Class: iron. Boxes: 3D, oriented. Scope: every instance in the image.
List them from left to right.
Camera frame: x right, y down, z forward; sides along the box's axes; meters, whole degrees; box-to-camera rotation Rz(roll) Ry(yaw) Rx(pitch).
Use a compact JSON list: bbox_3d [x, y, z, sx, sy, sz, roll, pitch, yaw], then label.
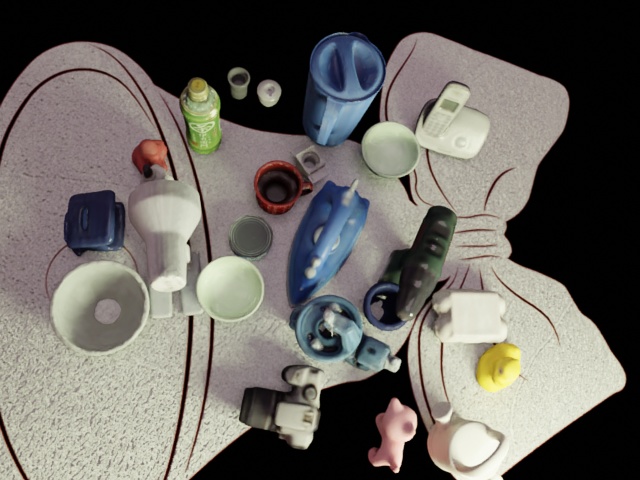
[{"bbox_3d":[0.010,0.004,1.072,0.118,0.141,0.258,26,74,-2],"label":"iron"}]

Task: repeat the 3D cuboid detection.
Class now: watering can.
[{"bbox_3d":[0.258,0.362,0.999,0.173,0.194,0.101,29,74,-1],"label":"watering can"}]

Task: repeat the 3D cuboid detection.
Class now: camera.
[{"bbox_3d":[-0.068,0.287,1.014,0.137,0.100,0.143,12,75,-6],"label":"camera"}]

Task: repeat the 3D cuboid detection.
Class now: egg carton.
[{"bbox_3d":[0.292,0.148,1.119,0.150,0.069,0.107,1,77,-8],"label":"egg carton"}]

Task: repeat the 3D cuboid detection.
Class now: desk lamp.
[{"bbox_3d":[-0.257,0.022,0.989,0.118,0.213,0.203,-6,78,-10],"label":"desk lamp"}]

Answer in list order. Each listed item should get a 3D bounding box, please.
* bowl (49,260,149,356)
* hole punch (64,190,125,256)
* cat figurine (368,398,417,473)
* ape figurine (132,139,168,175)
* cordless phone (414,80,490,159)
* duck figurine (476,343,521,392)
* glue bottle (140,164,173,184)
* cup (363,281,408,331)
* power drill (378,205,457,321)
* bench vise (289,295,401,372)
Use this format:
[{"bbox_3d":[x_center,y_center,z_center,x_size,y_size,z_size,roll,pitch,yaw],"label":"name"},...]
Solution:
[{"bbox_3d":[-0.384,0.122,1.018,0.167,0.074,0.167,2,77,-8],"label":"bowl"},{"bbox_3d":[-0.413,-0.032,1.041,0.101,0.091,0.109,-1,77,-9],"label":"hole punch"},{"bbox_3d":[0.137,0.350,1.023,0.067,0.117,0.128,12,75,-5],"label":"cat figurine"},{"bbox_3d":[-0.321,-0.161,1.085,0.076,0.092,0.078,30,74,0],"label":"ape figurine"},{"bbox_3d":[0.280,-0.245,1.149,0.147,0.185,0.094,13,75,-5],"label":"cordless phone"},{"bbox_3d":[0.355,0.243,1.098,0.077,0.086,0.105,41,75,2],"label":"duck figurine"},{"bbox_3d":[-0.300,-0.102,1.032,0.037,0.173,0.078,30,74,0],"label":"glue bottle"},{"bbox_3d":[0.128,0.121,1.087,0.118,0.095,0.091,-40,85,-15],"label":"cup"},{"bbox_3d":[0.173,0.054,1.051,0.075,0.208,0.230,26,74,-2],"label":"power drill"},{"bbox_3d":[0.054,0.159,1.001,0.207,0.219,0.121,11,75,-6],"label":"bench vise"}]
